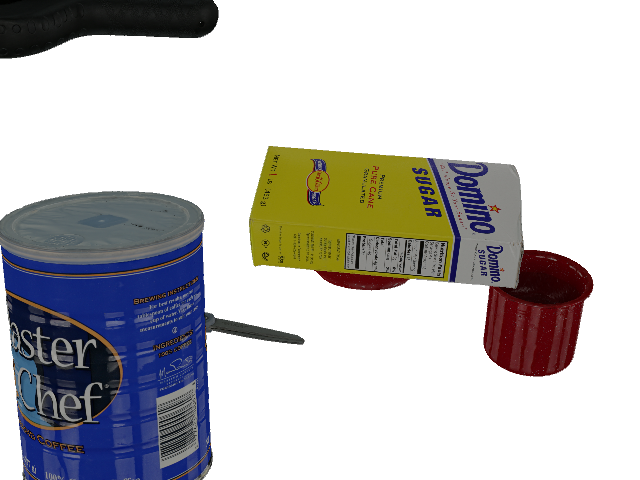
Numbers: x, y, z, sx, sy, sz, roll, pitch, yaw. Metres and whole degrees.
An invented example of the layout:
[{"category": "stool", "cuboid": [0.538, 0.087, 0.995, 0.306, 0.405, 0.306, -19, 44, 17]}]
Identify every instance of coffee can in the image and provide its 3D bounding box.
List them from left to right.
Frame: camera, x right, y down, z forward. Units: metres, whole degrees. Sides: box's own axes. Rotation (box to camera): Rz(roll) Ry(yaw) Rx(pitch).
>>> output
[{"category": "coffee can", "cuboid": [-0.110, 0.055, 0.558, 0.103, 0.140, 0.103, 0, 18, 0]}]

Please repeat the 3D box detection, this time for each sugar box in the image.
[{"category": "sugar box", "cuboid": [0.045, -0.018, 0.718, 0.176, 0.048, 0.093, 2, 38, 5]}]

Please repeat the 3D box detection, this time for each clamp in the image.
[{"category": "clamp", "cuboid": [-0.159, -0.142, 0.625, 0.171, 0.039, 0.120, -11, 31, -28]}]

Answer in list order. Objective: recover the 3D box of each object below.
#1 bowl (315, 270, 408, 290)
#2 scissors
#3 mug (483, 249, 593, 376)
[{"category": "bowl", "cuboid": [0.046, 0.010, 1.094, 0.162, 0.055, 0.162, 2, 17, -1]}, {"category": "scissors", "cuboid": [-0.118, 0.066, 1.020, 0.201, 0.016, 0.096, 2, 33, -6]}, {"category": "mug", "cuboid": [0.188, 0.060, 0.956, 0.093, 0.081, 0.117, 0, 31, -3]}]
